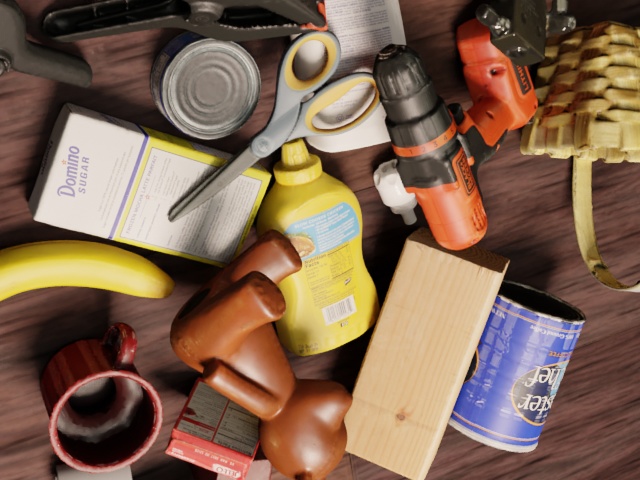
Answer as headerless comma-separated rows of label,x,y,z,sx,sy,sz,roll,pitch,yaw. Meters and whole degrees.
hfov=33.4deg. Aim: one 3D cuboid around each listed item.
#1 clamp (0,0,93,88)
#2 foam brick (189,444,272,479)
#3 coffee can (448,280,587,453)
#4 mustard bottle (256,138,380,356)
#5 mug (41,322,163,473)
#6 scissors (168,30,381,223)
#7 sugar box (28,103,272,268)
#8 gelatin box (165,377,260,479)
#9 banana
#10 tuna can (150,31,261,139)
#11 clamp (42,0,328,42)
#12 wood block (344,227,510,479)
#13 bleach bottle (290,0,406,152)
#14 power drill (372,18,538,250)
clamp,-0.229,-0.133,0.760,0.120,0.039,0.171,-38,157,-18
foam brick,-0.082,0.203,0.970,0.052,0.078,0.051,3,110,-25
coffee can,0.188,0.122,1.047,0.102,0.103,0.140,12,104,-28
mustard bottle,-0.006,0.001,0.937,0.096,0.058,0.191,-23,118,-22
mug,-0.183,0.123,0.891,0.093,0.082,0.117,15,103,-28
scissors,-0.047,-0.096,0.847,0.201,0.016,0.096,-24,109,-3
sugar box,-0.138,-0.041,0.870,0.176,0.048,0.093,17,102,-25
gelatin box,-0.087,0.165,0.932,0.073,0.089,0.030,21,116,0
banana,-0.219,0.034,0.862,0.197,0.037,0.069,-14,105,-17
tuna can,-0.092,-0.125,0.863,0.086,0.034,0.086,-9,113,-20
clamp,-0.096,-0.176,0.788,0.209,0.165,0.036,4,74,-31
wood block,0.094,0.102,0.985,0.091,0.090,0.206,21,103,11
bleach bottle,0.022,-0.204,0.869,0.102,0.068,0.251,-15,113,-19
power drill,0.115,-0.113,0.895,0.187,0.057,0.184,-53,130,-41
